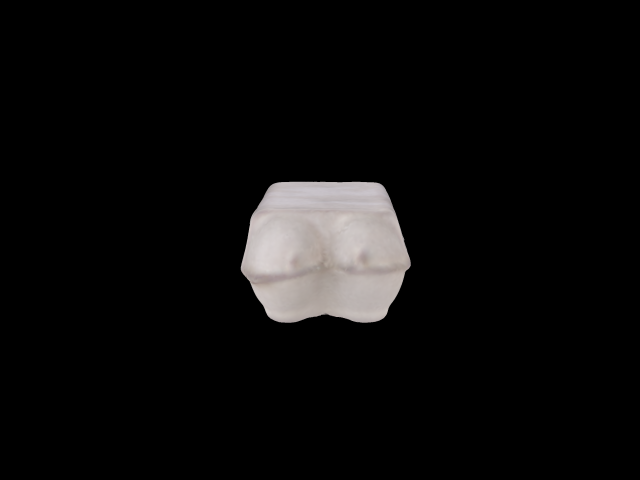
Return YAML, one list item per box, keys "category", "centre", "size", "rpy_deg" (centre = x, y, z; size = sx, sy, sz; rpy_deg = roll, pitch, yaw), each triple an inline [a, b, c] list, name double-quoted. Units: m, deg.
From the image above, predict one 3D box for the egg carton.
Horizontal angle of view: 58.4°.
- category: "egg carton"
  centre: [0.004, 0.001, 0.400]
  size: [0.107, 0.069, 0.150]
  rpy_deg: [0, 17, 0]
